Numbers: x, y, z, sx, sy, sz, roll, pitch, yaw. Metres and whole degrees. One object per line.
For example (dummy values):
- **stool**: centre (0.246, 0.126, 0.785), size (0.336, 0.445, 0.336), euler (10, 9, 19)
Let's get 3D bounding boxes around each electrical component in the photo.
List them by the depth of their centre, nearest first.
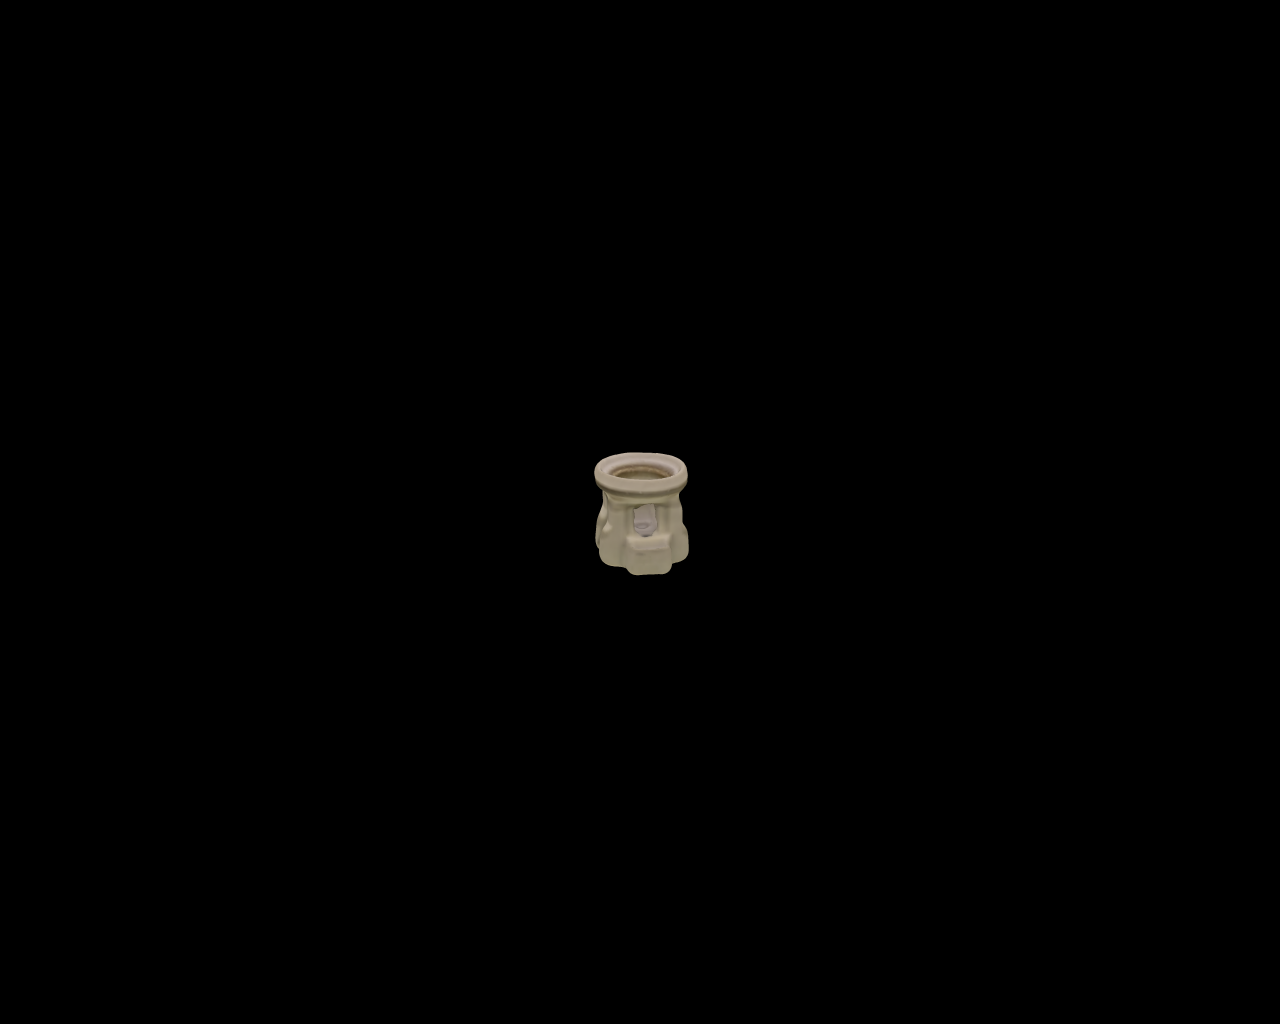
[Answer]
- **electrical component**: centre (0.001, -0.003, 0.650), size (0.058, 0.056, 0.078), euler (-3, 22, -7)
